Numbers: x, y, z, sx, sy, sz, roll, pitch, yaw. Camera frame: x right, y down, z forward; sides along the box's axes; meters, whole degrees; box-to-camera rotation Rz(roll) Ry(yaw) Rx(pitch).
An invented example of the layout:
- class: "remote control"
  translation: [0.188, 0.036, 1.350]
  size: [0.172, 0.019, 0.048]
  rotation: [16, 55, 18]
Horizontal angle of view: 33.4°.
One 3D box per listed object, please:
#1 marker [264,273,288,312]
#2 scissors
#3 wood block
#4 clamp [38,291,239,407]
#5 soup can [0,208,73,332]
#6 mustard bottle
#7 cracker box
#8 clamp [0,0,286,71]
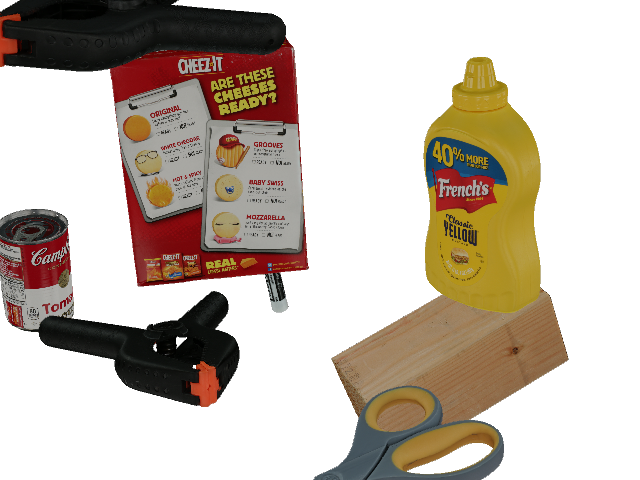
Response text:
- class: "marker"
  translation: [-0.057, 0.026, 1.198]
  size: [0.020, 0.121, 0.020]
  rotation: [-9, 28, 5]
- class: "scissors"
  translation: [0.006, 0.128, 0.612]
  size: [0.201, 0.016, 0.096]
  rotation: [-10, 30, -15]
- class: "wood block"
  translation: [0.129, 0.119, 1.061]
  size: [0.206, 0.091, 0.090]
  rotation: [-29, 31, -9]
- class: "clamp"
  translation: [-0.114, 0.081, 0.845]
  size: [0.164, 0.036, 0.210]
  rotation: [-11, 16, -30]
- class: "soup can"
  translation: [-0.277, 0.030, 1.041]
  size: [0.068, 0.102, 0.068]
  rotation: [2, 28, -1]
- class: "mustard bottle"
  translation: [0.122, -0.045, 0.815]
  size: [0.058, 0.192, 0.096]
  rotation: [-23, 31, -36]
- class: "cracker box"
  translation: [-0.100, -0.073, 0.992]
  size: [0.164, 0.214, 0.072]
  rotation: [-6, 20, -5]
- class: "clamp"
  translation: [-0.120, -0.137, 0.646]
  size: [0.171, 0.039, 0.120]
  rotation: [-10, 31, -30]
